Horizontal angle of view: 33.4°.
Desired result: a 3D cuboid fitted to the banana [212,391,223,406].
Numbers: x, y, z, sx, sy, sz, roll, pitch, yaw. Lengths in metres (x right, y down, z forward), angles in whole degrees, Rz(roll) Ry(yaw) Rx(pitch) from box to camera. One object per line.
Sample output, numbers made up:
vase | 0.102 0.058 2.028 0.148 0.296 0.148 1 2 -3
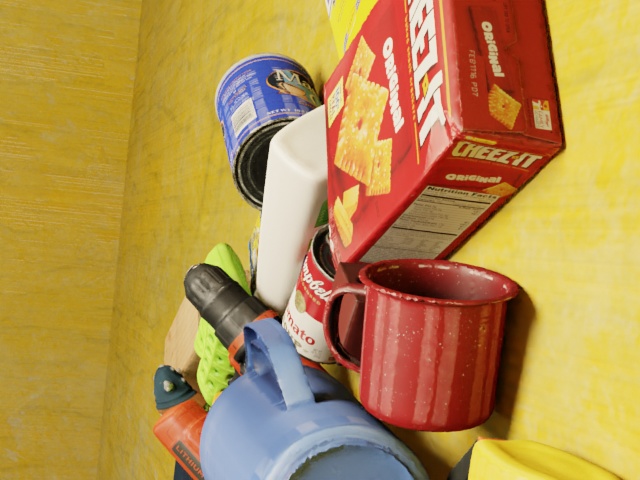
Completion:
banana | -0.079 0.220 0.860 0.069 0.037 0.198 21 -102 -72

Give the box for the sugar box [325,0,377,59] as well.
sugar box | 0.040 -0.203 0.878 0.176 0.048 0.093 -104 25 -46

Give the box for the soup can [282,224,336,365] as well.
soup can | 0.013 0.044 0.848 0.102 0.068 0.068 112 157 -46

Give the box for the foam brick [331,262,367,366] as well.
foam brick | 0.048 0.050 0.710 0.053 0.078 0.051 -112 30 -58

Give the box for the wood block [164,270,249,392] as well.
wood block | -0.117 0.117 1.221 0.206 0.090 0.090 123 148 -57

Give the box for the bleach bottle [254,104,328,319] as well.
bleach bottle | -0.006 0.001 0.908 0.068 0.102 0.251 44 146 25

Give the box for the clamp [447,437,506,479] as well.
clamp | 0.082 0.190 0.622 0.120 0.039 0.171 -151 72 -68

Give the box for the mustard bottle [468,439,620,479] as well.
mustard bottle | 0.100 0.201 0.518 0.096 0.058 0.191 16 100 64

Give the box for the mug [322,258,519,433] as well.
mug | 0.055 0.060 0.634 0.093 0.117 0.081 -25 -58 -64

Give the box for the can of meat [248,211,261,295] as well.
can of meat | -0.037 0.013 1.047 0.084 0.057 0.102 115 156 -53

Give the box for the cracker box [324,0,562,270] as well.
cracker box | 0.067 -0.085 0.700 0.214 0.072 0.164 127 144 -60

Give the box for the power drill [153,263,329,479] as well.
power drill | -0.078 0.132 0.935 0.184 0.057 0.188 46 131 12

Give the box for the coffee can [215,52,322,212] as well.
coffee can | -0.042 -0.103 1.018 0.140 0.102 0.103 -109 29 -54

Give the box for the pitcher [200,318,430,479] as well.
pitcher | -0.009 0.150 0.717 0.145 0.149 0.243 -59 9 -7
